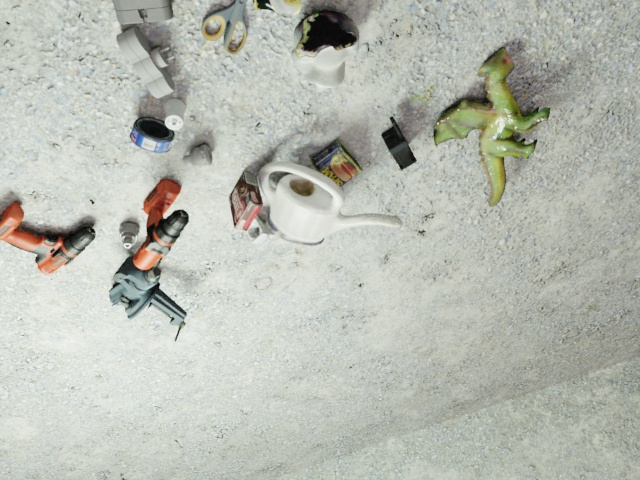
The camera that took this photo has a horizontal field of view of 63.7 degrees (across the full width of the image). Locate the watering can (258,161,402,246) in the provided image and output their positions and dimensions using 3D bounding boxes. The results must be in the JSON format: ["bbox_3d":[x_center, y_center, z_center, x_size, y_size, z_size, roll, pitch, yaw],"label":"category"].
[{"bbox_3d":[0.004,-0.062,1.222,0.348,0.106,0.219,27,141,1],"label":"watering can"}]

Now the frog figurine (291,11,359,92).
[{"bbox_3d":[0.014,-0.374,1.027,0.137,0.124,0.158,-29,169,2],"label":"frog figurine"}]

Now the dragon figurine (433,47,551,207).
[{"bbox_3d":[0.392,-0.254,1.241,0.243,0.125,0.400,12,128,-1],"label":"dragon figurine"}]
